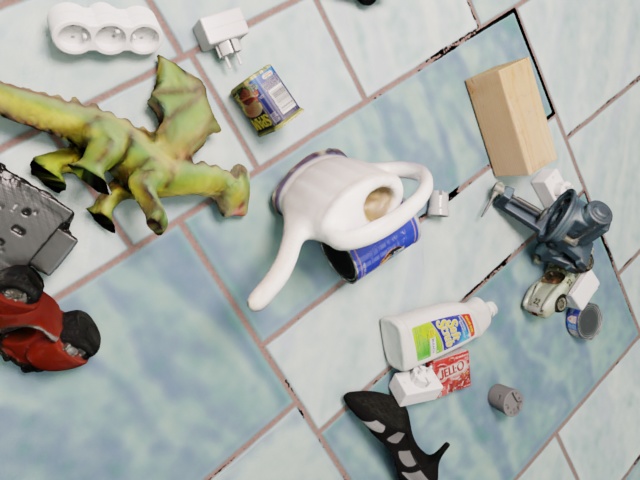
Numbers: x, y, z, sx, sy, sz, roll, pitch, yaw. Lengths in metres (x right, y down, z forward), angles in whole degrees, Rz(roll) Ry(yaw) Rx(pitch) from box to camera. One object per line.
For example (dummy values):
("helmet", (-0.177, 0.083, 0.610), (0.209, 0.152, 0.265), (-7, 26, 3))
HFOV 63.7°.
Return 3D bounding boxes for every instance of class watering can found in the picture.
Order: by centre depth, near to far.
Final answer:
("watering can", (0.002, -0.038, 0.759), (0.351, 0.227, 0.102), (-32, 125, -22))

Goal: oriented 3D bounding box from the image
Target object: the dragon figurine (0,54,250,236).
("dragon figurine", (-0.256, -0.154, 0.707), (0.406, 0.121, 0.247), (45, 56, -21))
